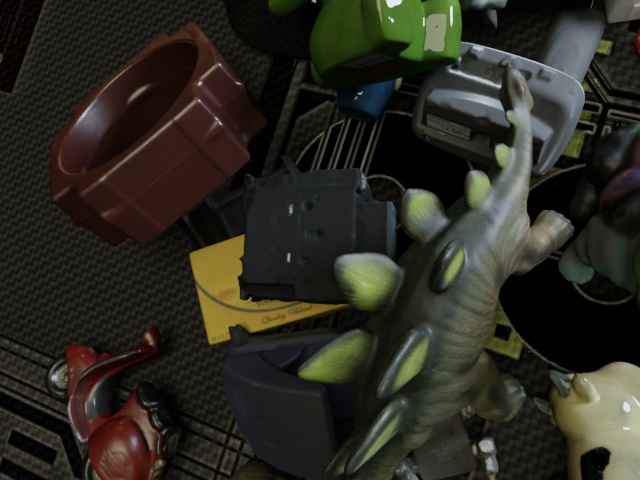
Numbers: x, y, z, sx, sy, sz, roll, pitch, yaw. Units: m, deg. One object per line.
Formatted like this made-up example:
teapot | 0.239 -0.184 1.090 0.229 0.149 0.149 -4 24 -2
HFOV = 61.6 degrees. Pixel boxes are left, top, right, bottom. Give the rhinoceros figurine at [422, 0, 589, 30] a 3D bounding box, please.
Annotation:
rhinoceros figurine | 0.172 -0.247 0.501 0.190 0.073 0.112 -1 62 10

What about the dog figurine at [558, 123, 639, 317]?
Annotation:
dog figurine | 0.263 -0.021 0.391 0.109 0.219 0.191 14 87 12

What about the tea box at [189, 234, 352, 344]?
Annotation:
tea box | -0.032 0.036 0.533 0.170 0.068 0.098 -20 78 12

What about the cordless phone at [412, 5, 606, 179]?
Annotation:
cordless phone | 0.184 -0.163 0.512 0.147 0.088 0.184 24 78 16

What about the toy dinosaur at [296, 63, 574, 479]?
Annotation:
toy dinosaur | 0.078 0.092 0.422 0.105 0.198 0.471 21 99 45

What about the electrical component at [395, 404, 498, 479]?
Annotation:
electrical component | 0.114 0.189 0.488 0.102 0.045 0.078 -13 81 12

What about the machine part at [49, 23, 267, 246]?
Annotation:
machine part | -0.163 -0.106 0.533 0.201 0.087 0.202 -38 40 4

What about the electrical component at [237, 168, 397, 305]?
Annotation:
electrical component | -0.001 -0.001 0.466 0.134 0.058 0.115 -2 82 13

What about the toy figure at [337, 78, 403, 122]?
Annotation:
toy figure | 0.062 -0.198 0.549 0.064 0.058 0.154 20 85 -19

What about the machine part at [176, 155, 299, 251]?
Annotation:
machine part | -0.079 -0.037 0.552 0.139 0.084 0.039 -25 46 -7

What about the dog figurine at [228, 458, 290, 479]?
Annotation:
dog figurine | -0.117 0.288 0.472 0.121 0.172 0.190 40 100 5

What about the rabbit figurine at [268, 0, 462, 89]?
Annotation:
rabbit figurine | 0.038 -0.227 0.468 0.159 0.121 0.170 -3 92 51

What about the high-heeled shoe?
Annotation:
high-heeled shoe | -0.059 -0.298 0.601 0.249 0.086 0.145 29 58 -2

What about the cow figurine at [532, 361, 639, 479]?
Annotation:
cow figurine | 0.228 0.184 0.418 0.127 0.085 0.195 17 55 17

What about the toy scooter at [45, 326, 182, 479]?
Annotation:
toy scooter | -0.199 0.168 0.556 0.135 0.075 0.184 -38 71 6

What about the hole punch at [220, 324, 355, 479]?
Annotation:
hole punch | -0.028 0.150 0.484 0.116 0.092 0.142 -8 118 11
